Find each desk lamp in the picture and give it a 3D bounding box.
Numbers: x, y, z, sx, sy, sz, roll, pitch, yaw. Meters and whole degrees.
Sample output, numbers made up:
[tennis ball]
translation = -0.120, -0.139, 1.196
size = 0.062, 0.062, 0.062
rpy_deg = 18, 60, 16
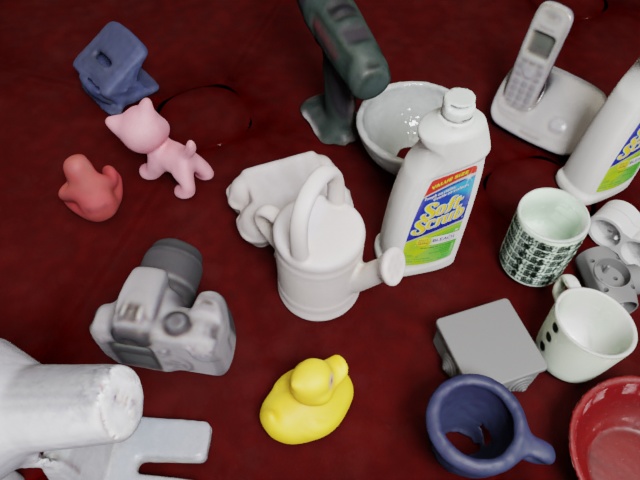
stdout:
[desk lamp]
translation = -0.213, 0.163, 0.488
size = 0.203, 0.214, 0.118
rpy_deg = 2, 54, 1

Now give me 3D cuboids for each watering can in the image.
[watering can]
translation = 0.007, 0.001, 0.617
size = 0.172, 0.194, 0.101
rpy_deg = 7, 55, 5

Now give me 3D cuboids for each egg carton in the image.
[egg carton]
translation = -0.038, -0.051, 0.730
size = 0.150, 0.069, 0.107
rpy_deg = -18, 57, -13

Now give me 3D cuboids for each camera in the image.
[camera]
translation = -0.161, 0.064, 0.628
size = 0.143, 0.101, 0.137
rpy_deg = 7, 55, 5

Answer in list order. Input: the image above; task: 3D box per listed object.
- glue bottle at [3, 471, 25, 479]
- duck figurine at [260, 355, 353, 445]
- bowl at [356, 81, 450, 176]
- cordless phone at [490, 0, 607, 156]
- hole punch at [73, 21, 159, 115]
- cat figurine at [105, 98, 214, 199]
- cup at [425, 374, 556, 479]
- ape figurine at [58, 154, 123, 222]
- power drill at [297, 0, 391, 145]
[glue bottle]
translation = -0.322, 0.201, 0.484
size = 0.078, 0.173, 0.037
rpy_deg = -11, 55, -8
[duck figurine]
translation = -0.013, 0.153, 0.575
size = 0.105, 0.086, 0.077
rpy_deg = -28, 59, -19
[bowl]
translation = 0.131, -0.139, 0.791
size = 0.167, 0.075, 0.167
rpy_deg = 0, 54, 0
[cordless phone]
translation = 0.325, -0.219, 0.782
size = 0.147, 0.185, 0.094
rpy_deg = 32, 60, 21
[hole punch]
translation = -0.312, -0.260, 0.864
size = 0.101, 0.091, 0.108
rpy_deg = -37, 62, -23
[cat figurine]
translation = -0.212, -0.130, 0.755
size = 0.127, 0.118, 0.067
rpy_deg = 24, 58, 16
[cup]
translation = 0.153, 0.191, 0.543
size = 0.117, 0.095, 0.092
rpy_deg = 19, 57, 13
[ape figurine]
translation = -0.296, -0.073, 0.730
size = 0.078, 0.092, 0.076
rpy_deg = -15, 56, -11
[power drill]
translation = 0.016, -0.245, 0.784
size = 0.076, 0.208, 0.229
rpy_deg = -23, 58, -15
